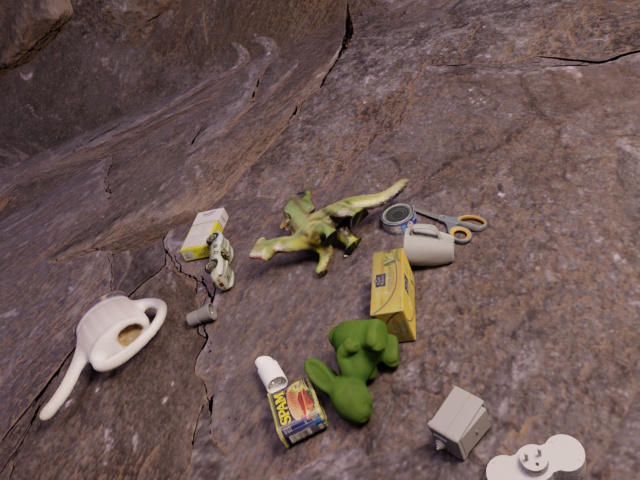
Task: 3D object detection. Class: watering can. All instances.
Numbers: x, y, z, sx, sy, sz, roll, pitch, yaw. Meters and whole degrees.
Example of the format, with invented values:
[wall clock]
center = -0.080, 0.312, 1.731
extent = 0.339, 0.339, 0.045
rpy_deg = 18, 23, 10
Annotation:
[watering can]
center = -0.528, 0.248, 1.227
extent = 0.352, 0.102, 0.226
rpy_deg = -40, 38, -22

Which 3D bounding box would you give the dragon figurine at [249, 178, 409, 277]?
[dragon figurine]
center = 0.004, -0.064, 1.275
extent = 0.415, 0.119, 0.246
rpy_deg = -39, 49, -19
